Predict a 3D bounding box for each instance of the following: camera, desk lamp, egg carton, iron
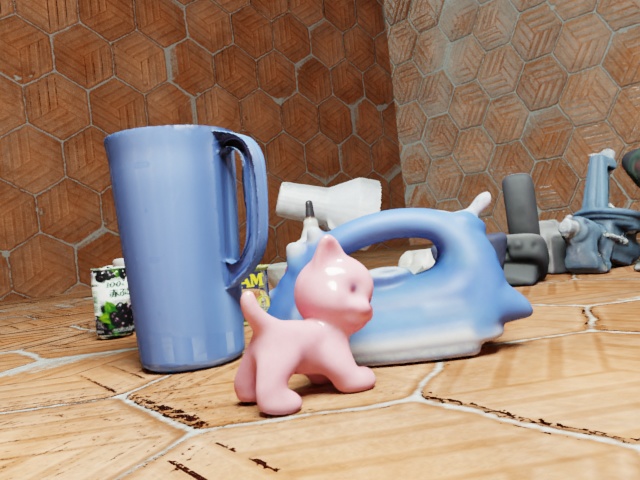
[{"bbox_3d":[0.401,0.016,1.110,0.136,0.101,0.143,-6,0,5],"label":"camera"},{"bbox_3d":[0.009,0.003,0.964,0.203,0.213,0.118,-6,1,-8],"label":"desk lamp"},{"bbox_3d":[0.231,0.051,1.116,0.151,0.069,0.107,-6,0,-22],"label":"egg carton"},{"bbox_3d":[0.053,0.037,0.536,0.258,0.141,0.118,-6,0,-1],"label":"iron"}]

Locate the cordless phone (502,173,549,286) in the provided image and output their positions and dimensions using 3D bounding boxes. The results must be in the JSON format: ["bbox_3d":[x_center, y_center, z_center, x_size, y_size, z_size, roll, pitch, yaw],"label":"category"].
[{"bbox_3d":[0.306,-0.015,0.975,0.147,0.185,0.094,-6,1,22],"label":"cordless phone"}]

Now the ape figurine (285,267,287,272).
[{"bbox_3d":[-0.020,0.069,0.691,0.077,0.092,0.076,-6,1,25],"label":"ape figurine"}]

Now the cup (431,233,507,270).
[{"bbox_3d":[0.213,0.041,0.813,0.118,0.095,0.091,-6,0,-24],"label":"cup"}]

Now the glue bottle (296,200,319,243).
[{"bbox_3d":[-0.009,0.026,0.862,0.037,0.173,0.078,-6,1,37],"label":"glue bottle"}]

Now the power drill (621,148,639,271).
[{"bbox_3d":[0.547,-0.053,0.928,0.075,0.208,0.230,-6,0,10],"label":"power drill"}]

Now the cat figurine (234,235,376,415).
[{"bbox_3d":[-0.005,0.056,0.433,0.128,0.118,0.067,-7,1,-37],"label":"cat figurine"}]

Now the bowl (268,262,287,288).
[{"bbox_3d":[-0.024,0.076,1.102,0.167,0.075,0.167,-6,0,0],"label":"bowl"}]

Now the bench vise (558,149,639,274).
[{"bbox_3d":[0.504,-0.055,1.019,0.121,0.220,0.208,-6,1,37],"label":"bench vise"}]

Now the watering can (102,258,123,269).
[{"bbox_3d":[-0.278,0.045,0.940,0.173,0.194,0.100,-6,1,-15],"label":"watering can"}]
